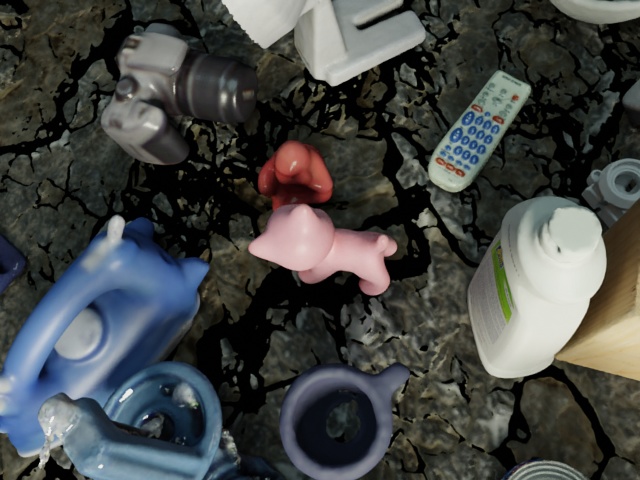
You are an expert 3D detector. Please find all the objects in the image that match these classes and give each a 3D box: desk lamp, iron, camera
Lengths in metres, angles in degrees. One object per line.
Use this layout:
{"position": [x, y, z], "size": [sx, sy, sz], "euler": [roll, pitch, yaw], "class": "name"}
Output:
{"position": [-0.005, -0.256, 0.567], "size": [0.203, 0.214, 0.118], "euler": [-27, 70, -1], "class": "desk lamp"}
{"position": [-0.225, 0.091, 0.525], "size": [0.118, 0.141, 0.258], "euler": [33, 80, 17], "class": "iron"}
{"position": [-0.147, -0.159, 0.616], "size": [0.136, 0.101, 0.143], "euler": [13, 75, 13], "class": "camera"}

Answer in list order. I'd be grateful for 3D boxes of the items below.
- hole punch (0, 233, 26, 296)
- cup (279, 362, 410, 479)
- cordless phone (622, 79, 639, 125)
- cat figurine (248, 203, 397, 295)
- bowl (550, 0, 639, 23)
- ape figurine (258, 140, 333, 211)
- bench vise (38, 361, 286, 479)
{"position": [-0.387, 0.025, 0.597], "size": [0.108, 0.091, 0.101], "euler": [34, 80, 17], "class": "hole punch"}
{"position": [0.028, 0.148, 0.494], "size": [0.118, 0.095, 0.091], "euler": [-37, 71, -4], "class": "cup"}
{"position": [0.365, -0.174, 0.500], "size": [0.147, 0.185, 0.094], "euler": [-43, 71, -6], "class": "cordless phone"}
{"position": [0.005, 0.002, 0.532], "size": [0.127, 0.118, 0.067], "euler": [6, 73, 10], "class": "cat figurine"}
{"position": [0.302, -0.290, 0.606], "size": [0.167, 0.075, 0.167], "euler": [-2, 72, 8], "class": "bowl"}
{"position": [-0.025, -0.069, 0.573], "size": [0.077, 0.092, 0.076], "euler": [23, 77, 15], "class": "ape figurine"}
{"position": [-0.104, 0.167, 0.441], "size": [0.207, 0.220, 0.121], "euler": [22, 77, 15], "class": "bench vise"}
